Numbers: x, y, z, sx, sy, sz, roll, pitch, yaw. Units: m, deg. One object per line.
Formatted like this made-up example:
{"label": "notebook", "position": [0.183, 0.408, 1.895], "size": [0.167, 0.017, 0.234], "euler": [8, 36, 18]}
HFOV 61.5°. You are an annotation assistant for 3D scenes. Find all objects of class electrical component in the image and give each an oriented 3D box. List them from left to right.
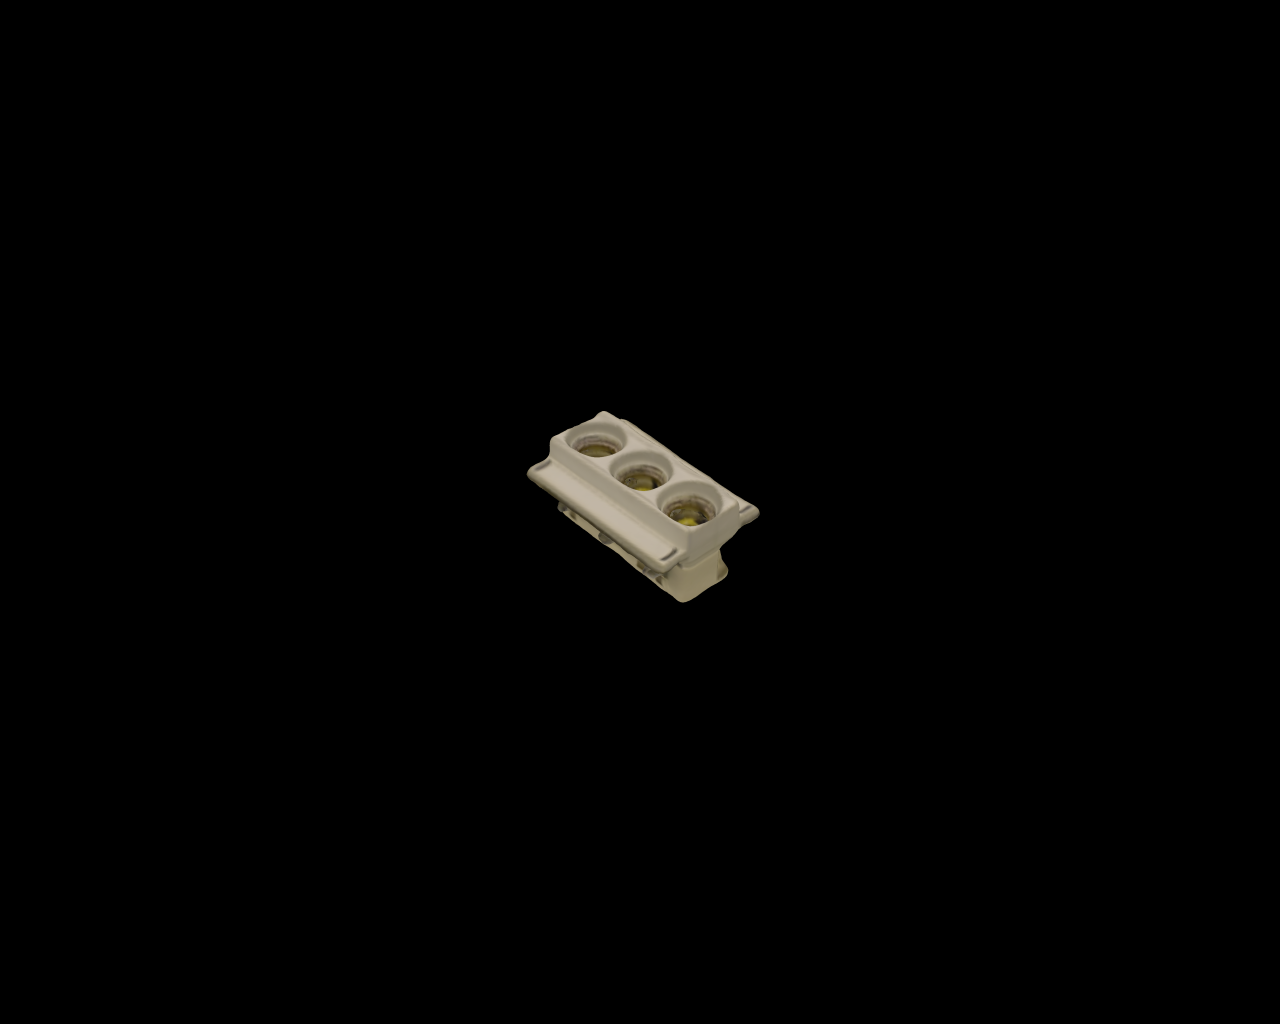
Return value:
{"label": "electrical component", "position": [0.001, -0.003, 0.650], "size": [0.079, 0.063, 0.121], "euler": [-31, 49, -31]}
